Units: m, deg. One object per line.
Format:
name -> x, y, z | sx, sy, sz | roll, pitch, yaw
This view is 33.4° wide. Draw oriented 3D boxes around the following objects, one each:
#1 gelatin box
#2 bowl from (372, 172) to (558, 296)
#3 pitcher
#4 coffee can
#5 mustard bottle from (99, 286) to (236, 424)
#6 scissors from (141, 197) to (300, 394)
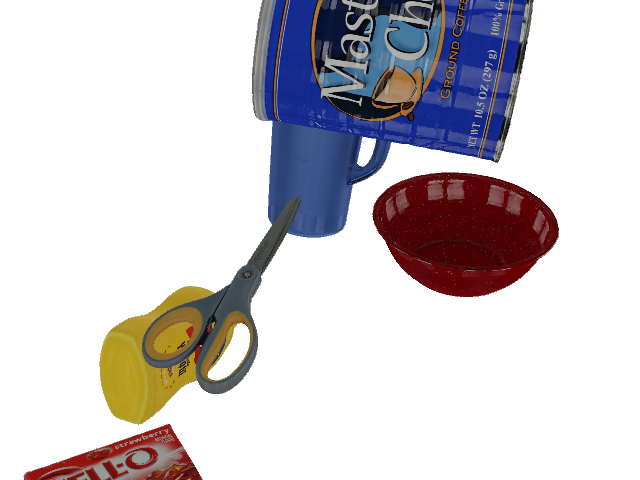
gelatin box -> -0.111, 0.143, 0.588 | 0.089, 0.030, 0.073 | -16, 28, -20
bowl -> 0.125, 0.002, 0.941 | 0.162, 0.055, 0.162 | 2, 33, -1
pitcher -> 0.004, -0.129, 1.413 | 0.144, 0.243, 0.149 | -2, 24, -20
coffee can -> 0.041, -0.107, 0.604 | 0.140, 0.103, 0.103 | 11, 1, 5
mustard bottle -> -0.138, 0.099, 1.058 | 0.058, 0.096, 0.191 | 10, 23, 26
scissors -> -0.076, 0.035, 0.827 | 0.096, 0.016, 0.201 | 1, 45, 10
